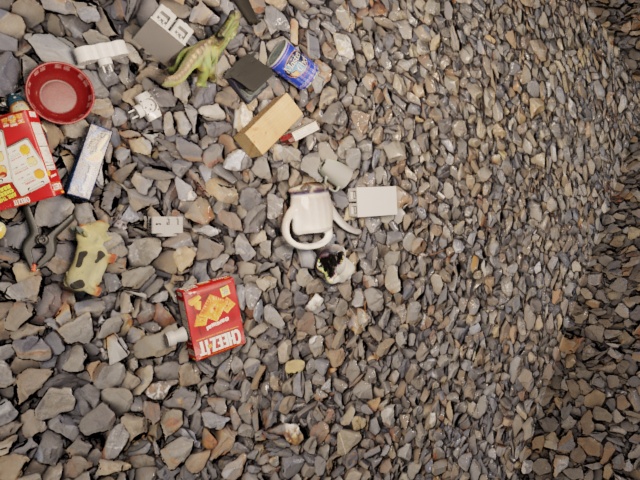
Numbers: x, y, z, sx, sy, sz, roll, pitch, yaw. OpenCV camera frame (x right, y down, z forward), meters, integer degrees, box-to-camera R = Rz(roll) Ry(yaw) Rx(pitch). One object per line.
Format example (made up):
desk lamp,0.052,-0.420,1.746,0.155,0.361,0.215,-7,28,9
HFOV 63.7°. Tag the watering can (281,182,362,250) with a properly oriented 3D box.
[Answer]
watering can,0.005,-0.088,1.755,0.350,0.104,0.223,-11,97,-41

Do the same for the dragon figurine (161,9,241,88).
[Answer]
dragon figurine,-0.311,-0.545,1.437,0.121,0.418,0.239,34,112,-14

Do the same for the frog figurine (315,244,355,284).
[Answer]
frog figurine,0.056,0.085,1.799,0.159,0.123,0.138,14,81,-69
